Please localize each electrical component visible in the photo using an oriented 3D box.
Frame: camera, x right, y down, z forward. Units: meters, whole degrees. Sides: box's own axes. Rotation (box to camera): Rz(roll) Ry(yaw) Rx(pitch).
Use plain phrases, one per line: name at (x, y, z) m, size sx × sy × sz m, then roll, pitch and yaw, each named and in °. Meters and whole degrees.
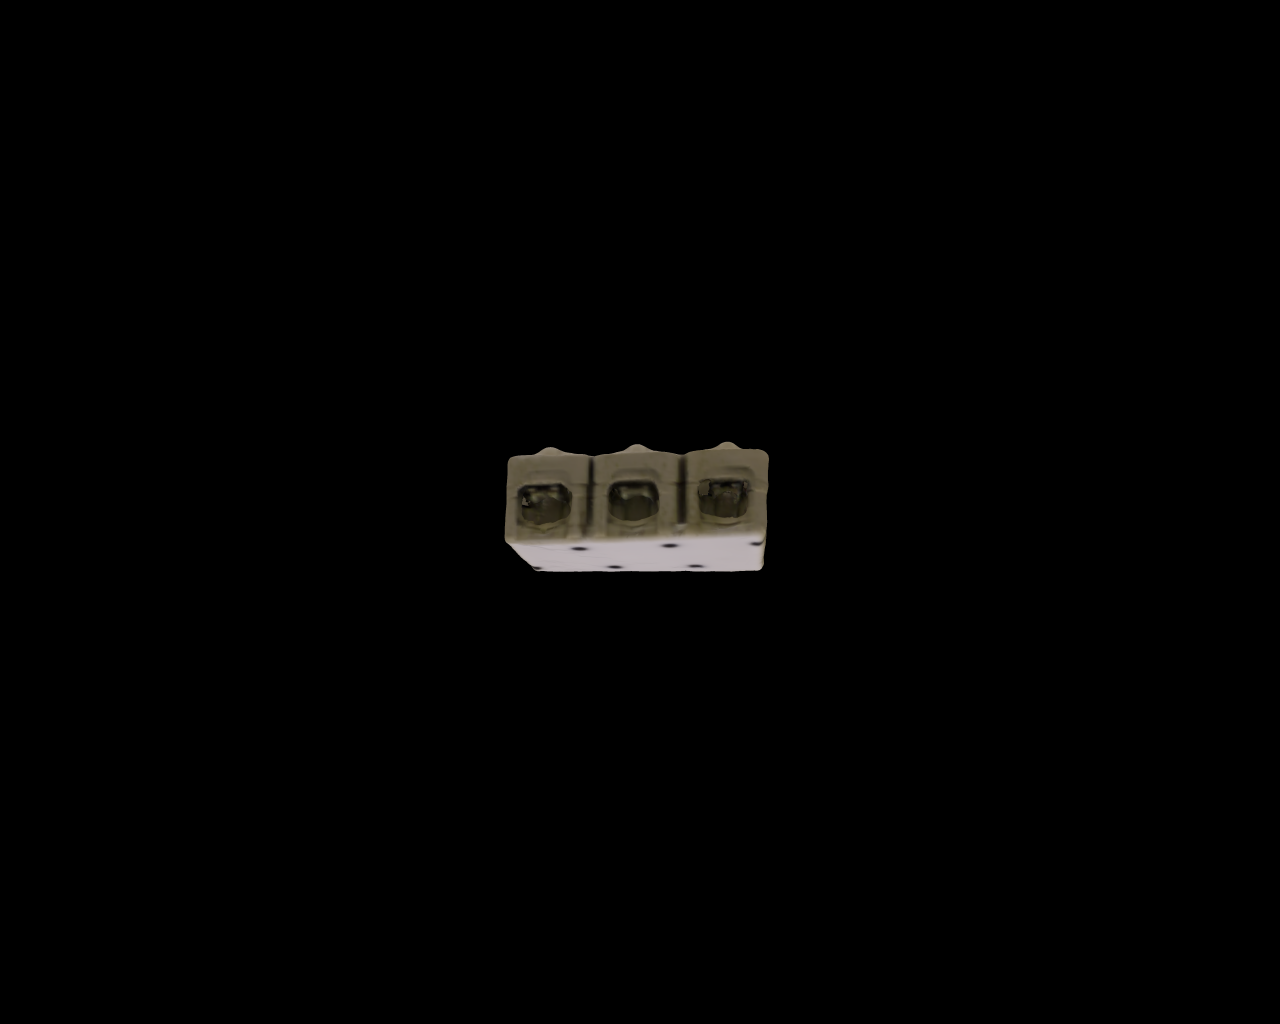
electrical component at (0.001, -0.003, 0.650) m, size 0.150 × 0.062 × 0.089 m, roll -1°, pitch -15°, yaw 5°
